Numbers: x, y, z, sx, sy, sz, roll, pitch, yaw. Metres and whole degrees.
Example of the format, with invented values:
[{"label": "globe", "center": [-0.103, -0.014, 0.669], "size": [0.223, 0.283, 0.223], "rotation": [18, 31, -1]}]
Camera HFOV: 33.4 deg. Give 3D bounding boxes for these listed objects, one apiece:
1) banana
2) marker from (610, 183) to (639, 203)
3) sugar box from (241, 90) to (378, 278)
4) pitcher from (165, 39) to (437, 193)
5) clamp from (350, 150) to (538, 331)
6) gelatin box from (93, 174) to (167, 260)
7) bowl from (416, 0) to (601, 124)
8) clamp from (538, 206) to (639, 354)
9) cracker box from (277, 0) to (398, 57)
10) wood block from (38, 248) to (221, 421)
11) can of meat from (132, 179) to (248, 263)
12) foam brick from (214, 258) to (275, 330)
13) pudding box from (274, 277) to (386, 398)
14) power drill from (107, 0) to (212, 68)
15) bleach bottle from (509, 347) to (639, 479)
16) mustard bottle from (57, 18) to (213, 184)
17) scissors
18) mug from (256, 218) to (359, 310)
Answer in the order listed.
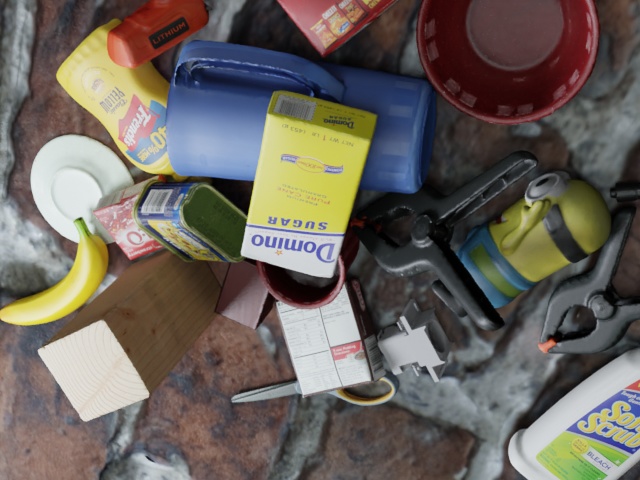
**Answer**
[{"label": "banana", "center": [-0.298, 0.051, 1.233], "size": [0.069, 0.037, 0.198], "rotation": [44, 121, -3]}, {"label": "marker", "center": [0.329, -0.048, 0.982], "size": [0.121, 0.020, 0.020], "rotation": [-4, 111, 21]}, {"label": "sugar box", "center": [-0.013, -0.046, 0.959], "size": [0.093, 0.048, 0.176], "rotation": [15, 132, 1]}, {"label": "pitcher", "center": [-0.018, -0.116, 1.005], "size": [0.243, 0.149, 0.145], "rotation": [8, 110, 12]}, {"label": "clamp", "center": [0.114, -0.016, 1.016], "size": [0.210, 0.036, 0.164], "rotation": [18, 89, 48]}, {"label": "gelatin box", "center": [-0.188, -0.024, 1.154], "size": [0.089, 0.030, 0.073], "rotation": [-18, 124, 25]}, {"label": "bowl", "center": [0.170, -0.188, 0.954], "size": [0.162, 0.055, 0.162], "rotation": [7, 115, 16]}, {"label": "clamp", "center": [0.287, 0.063, 1.031], "size": [0.120, 0.039, 0.172], "rotation": [47, 124, 16]}, {"label": "cracker box", "center": [0.005, -0.300, 0.953], "size": [0.164, 0.072, 0.213], "rotation": [-36, 97, 28]}, {"label": "wood block", "center": [-0.187, 0.088, 1.115], "size": [0.091, 0.205, 0.090], "rotation": [-24, 104, 25]}, {"label": "can of meat", "center": [-0.127, -0.018, 1.092], "size": [0.084, 0.057, 0.102], "rotation": [3, 151, 47]}, {"label": "foam brick", "center": [-0.073, 0.046, 1.144], "size": [0.051, 0.053, 0.078], "rotation": [24, 118, 8]}, {"label": "pudding box", "center": [0.010, 0.104, 1.136], "size": [0.090, 0.039, 0.113], "rotation": [-16, 89, 26]}, {"label": "power drill", "center": [-0.188, -0.256, 0.978], "size": [0.057, 0.184, 0.187], "rotation": [34, 150, 44]}, {"label": "bleach bottle", "center": [0.305, 0.158, 1.060], "size": [0.102, 0.068, 0.251], "rotation": [38, 117, 0]}, {"label": "mustard bottle", "center": [-0.179, -0.127, 1.100], "size": [0.096, 0.058, 0.191], "rotation": [-36, 99, 35]}, {"label": "scissors", "center": [-0.012, 0.145, 1.188], "size": [0.202, 0.016, 0.096], "rotation": [1, 112, 18]}, {"label": "mug", "center": [-0.007, 0.001, 1.084], "size": [0.093, 0.081, 0.117], "rotation": [10, 116, 15]}]
